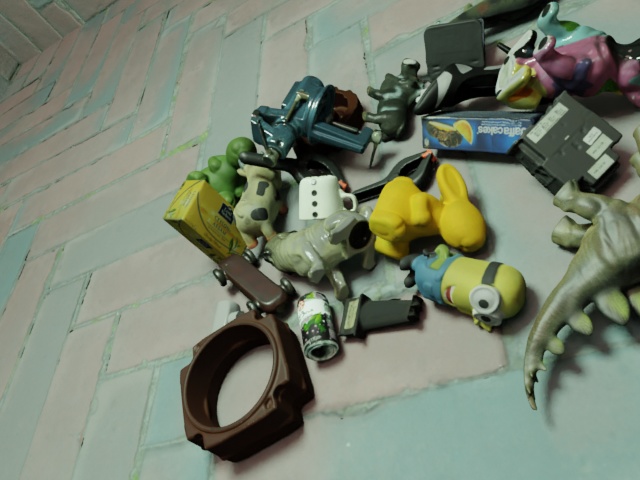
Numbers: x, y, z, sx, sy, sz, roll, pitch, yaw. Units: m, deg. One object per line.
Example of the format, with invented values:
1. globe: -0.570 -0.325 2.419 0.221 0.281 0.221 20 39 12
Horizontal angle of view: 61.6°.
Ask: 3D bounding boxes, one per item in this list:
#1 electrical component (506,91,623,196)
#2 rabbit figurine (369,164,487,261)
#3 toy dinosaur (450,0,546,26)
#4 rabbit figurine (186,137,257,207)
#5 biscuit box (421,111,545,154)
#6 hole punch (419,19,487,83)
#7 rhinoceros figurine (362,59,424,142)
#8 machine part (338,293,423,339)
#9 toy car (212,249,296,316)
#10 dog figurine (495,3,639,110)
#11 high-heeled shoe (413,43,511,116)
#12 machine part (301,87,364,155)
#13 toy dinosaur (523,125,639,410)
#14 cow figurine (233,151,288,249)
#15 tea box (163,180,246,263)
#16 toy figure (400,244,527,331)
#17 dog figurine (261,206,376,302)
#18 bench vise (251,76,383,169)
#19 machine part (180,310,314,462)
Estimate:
1. electrical component: 0.363 -0.129 0.783 0.115 0.058 0.134 -44 79 -1
2. rabbit figurine: 0.183 -0.034 0.854 0.173 0.121 0.162 16 57 27
3. toy dinosaur: 0.407 -0.518 1.062 0.404 0.131 0.192 -53 43 -2
4. rabbit figurine: -0.185 -0.155 1.181 0.170 0.121 0.159 -47 -1 32
5. biscuit box: 0.273 -0.184 0.910 0.203 0.059 0.063 13 28 42
6. hole punch: 0.264 -0.366 1.041 0.142 0.115 0.092 -2 27 18
7. rhinoceros figurine: 0.155 -0.287 1.083 0.112 0.073 0.190 -3 56 36
8. machine part: 0.092 0.114 0.836 0.139 0.039 0.084 -14 41 29
9. toy car: -0.126 0.081 1.005 0.089 0.053 0.202 -38 40 -20
10. dog figurine: 0.409 -0.249 0.825 0.191 0.219 0.108 123 168 -58
11. high-heeled shoe: 0.295 -0.254 0.934 0.249 0.086 0.145 -38 66 -7
12. machine part: 0.011 -0.256 1.175 0.179 0.056 0.179 -18 49 22
13. toy dinosaur: 0.388 0.001 0.667 0.471 0.105 0.199 -46 46 3
14. cow figurine: -0.124 -0.090 1.084 0.086 0.127 0.195 -14 36 23
15. tea box: -0.219 -0.032 1.079 0.068 0.169 0.098 3 60 39
16. toy figure: 0.203 0.057 0.769 0.180 0.082 0.089 21 72 47
17. dog figurine: -0.005 -0.003 0.940 0.172 0.121 0.191 -47 40 -11
18. bench vise: -0.003 -0.213 1.023 0.241 0.128 0.224 21 51 11
19. machine part: -0.124 0.229 0.864 0.201 0.087 0.201 -31 44 9
